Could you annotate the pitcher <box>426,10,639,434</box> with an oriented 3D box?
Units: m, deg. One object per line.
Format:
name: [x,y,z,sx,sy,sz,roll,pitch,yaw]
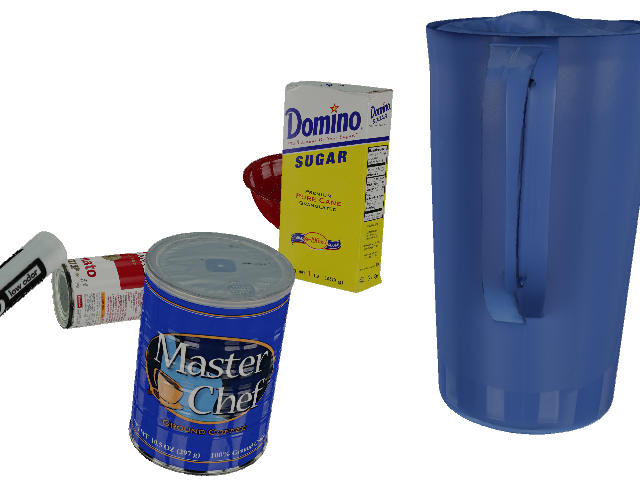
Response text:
pitcher: [0.123,-0.011,0.630,0.149,0.243,0.145,-8,17,-24]

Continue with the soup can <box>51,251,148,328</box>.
soup can: [-0.204,0.048,1.042,0.102,0.068,0.069,-5,3,-28]

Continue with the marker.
marker: [-0.162,0.037,0.483,0.020,0.020,0.121,0,34,39]

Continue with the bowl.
bowl: [-0.011,-0.046,1.224,0.162,0.055,0.162,5,27,-3]

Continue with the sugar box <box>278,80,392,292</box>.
sugar box: [0.011,-0.049,0.945,0.093,0.176,0.048,11,18,35]

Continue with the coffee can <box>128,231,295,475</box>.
coffee can: [-0.078,0.078,0.754,0.102,0.140,0.103,8,24,-4]
